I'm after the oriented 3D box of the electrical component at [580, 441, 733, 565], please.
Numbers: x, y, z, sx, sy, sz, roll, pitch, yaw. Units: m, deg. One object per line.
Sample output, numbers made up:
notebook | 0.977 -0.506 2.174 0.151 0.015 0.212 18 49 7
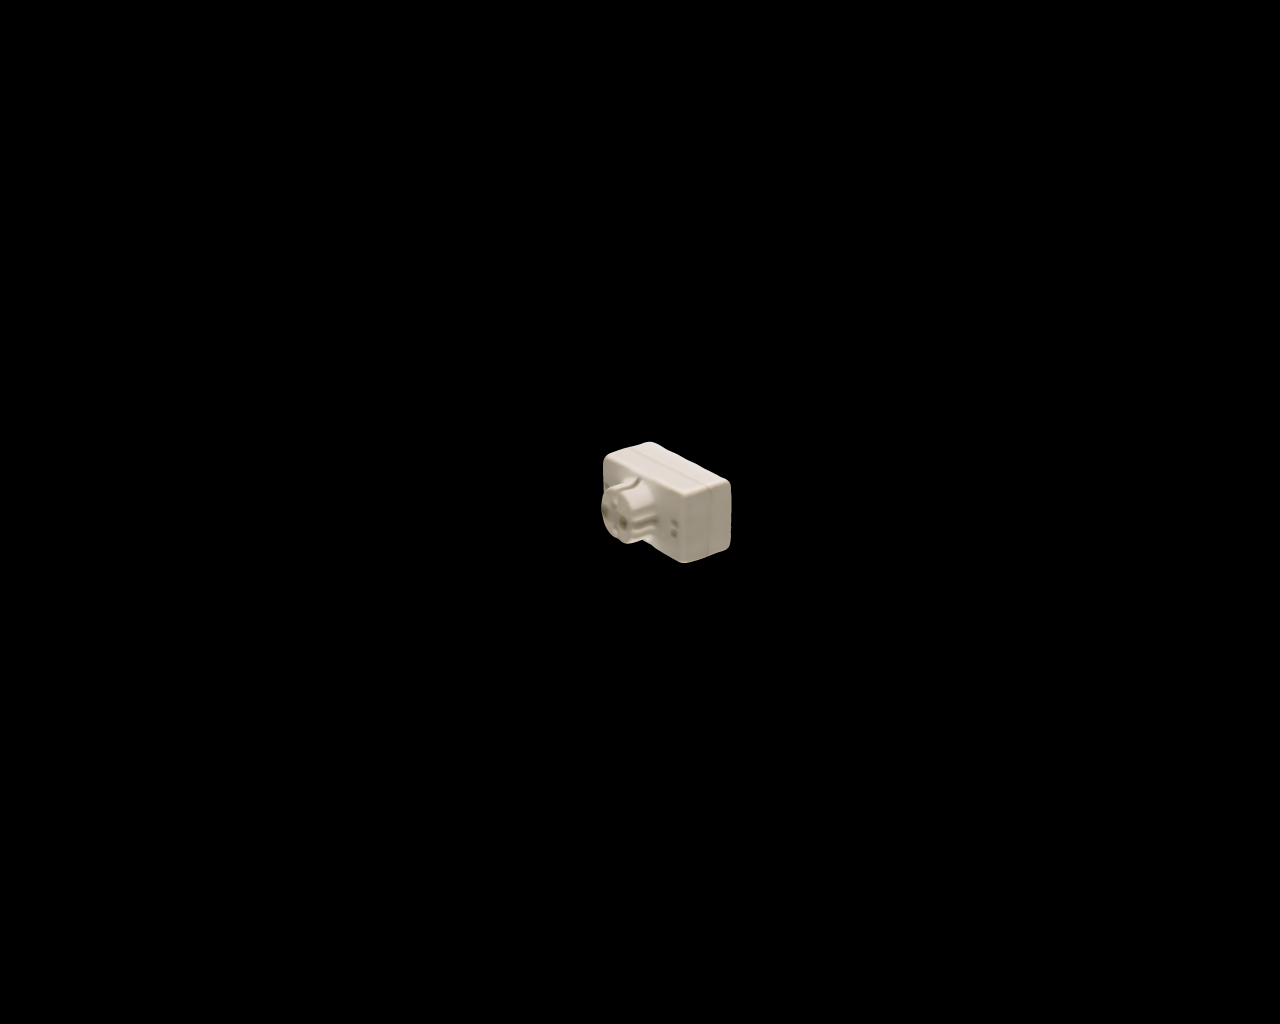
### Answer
electrical component | 0.001 -0.003 0.650 0.076 0.047 0.083 -17 29 -32
